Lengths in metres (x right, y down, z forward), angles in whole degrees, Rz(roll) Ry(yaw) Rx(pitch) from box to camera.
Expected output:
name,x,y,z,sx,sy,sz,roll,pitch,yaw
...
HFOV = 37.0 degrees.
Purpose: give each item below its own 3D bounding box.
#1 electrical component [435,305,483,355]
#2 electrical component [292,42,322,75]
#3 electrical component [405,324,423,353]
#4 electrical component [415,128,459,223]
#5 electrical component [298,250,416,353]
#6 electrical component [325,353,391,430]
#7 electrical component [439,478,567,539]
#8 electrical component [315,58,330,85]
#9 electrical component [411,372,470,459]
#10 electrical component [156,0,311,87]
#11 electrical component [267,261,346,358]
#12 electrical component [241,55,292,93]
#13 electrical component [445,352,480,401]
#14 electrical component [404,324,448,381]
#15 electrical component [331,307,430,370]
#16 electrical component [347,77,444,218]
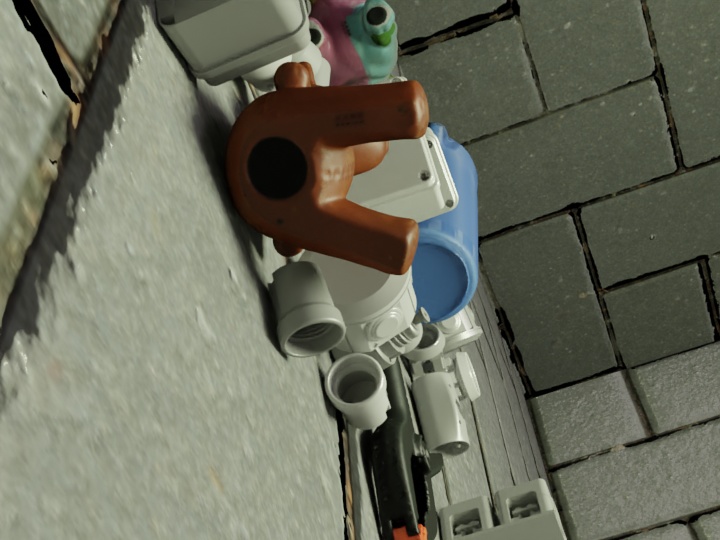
name,x,y,z,sx,sy,sz,roll,pitch,yaw
electrical component,0.096,0.069,1.231,0.080,0.080,0.051,23,43,-79
electrical component,-0.061,-0.188,0.905,0.055,0.045,0.045,54,19,-62
electrical component,0.026,0.040,0.965,0.081,0.043,0.043,58,16,-57
electrical component,0.028,-0.079,1.005,0.057,0.113,0.078,-90,159,-73
electrical component,-0.002,0.013,0.737,0.051,0.080,0.080,70,7,-51
electrical component,0.000,0.084,0.730,0.046,0.040,0.040,69,7,-57
electrical component,0.154,0.294,1.020,0.060,0.105,0.186,-92,161,-64
electrical component,-0.045,-0.152,0.951,0.044,0.044,0.065,57,22,-59
electrical component,0.086,0.155,1.097,0.079,0.043,0.077,58,16,-57
electrical component,-0.080,-0.177,0.656,0.057,0.078,0.113,55,18,-53
electrical component,-0.034,0.023,0.646,0.040,0.040,0.046,58,10,-56
electrical component,-0.072,-0.155,0.771,0.081,0.043,0.043,23,49,-79
electrical component,0.100,0.125,1.208,0.078,0.057,0.058,44,28,-72
electrical component,0.069,0.088,1.132,0.066,0.048,0.055,-99,174,-48
electrical component,0.015,0.051,0.781,0.040,0.078,0.040,51,19,-25
electrical component,0.004,-0.091,0.894,0.056,0.109,0.108,59,14,-66
